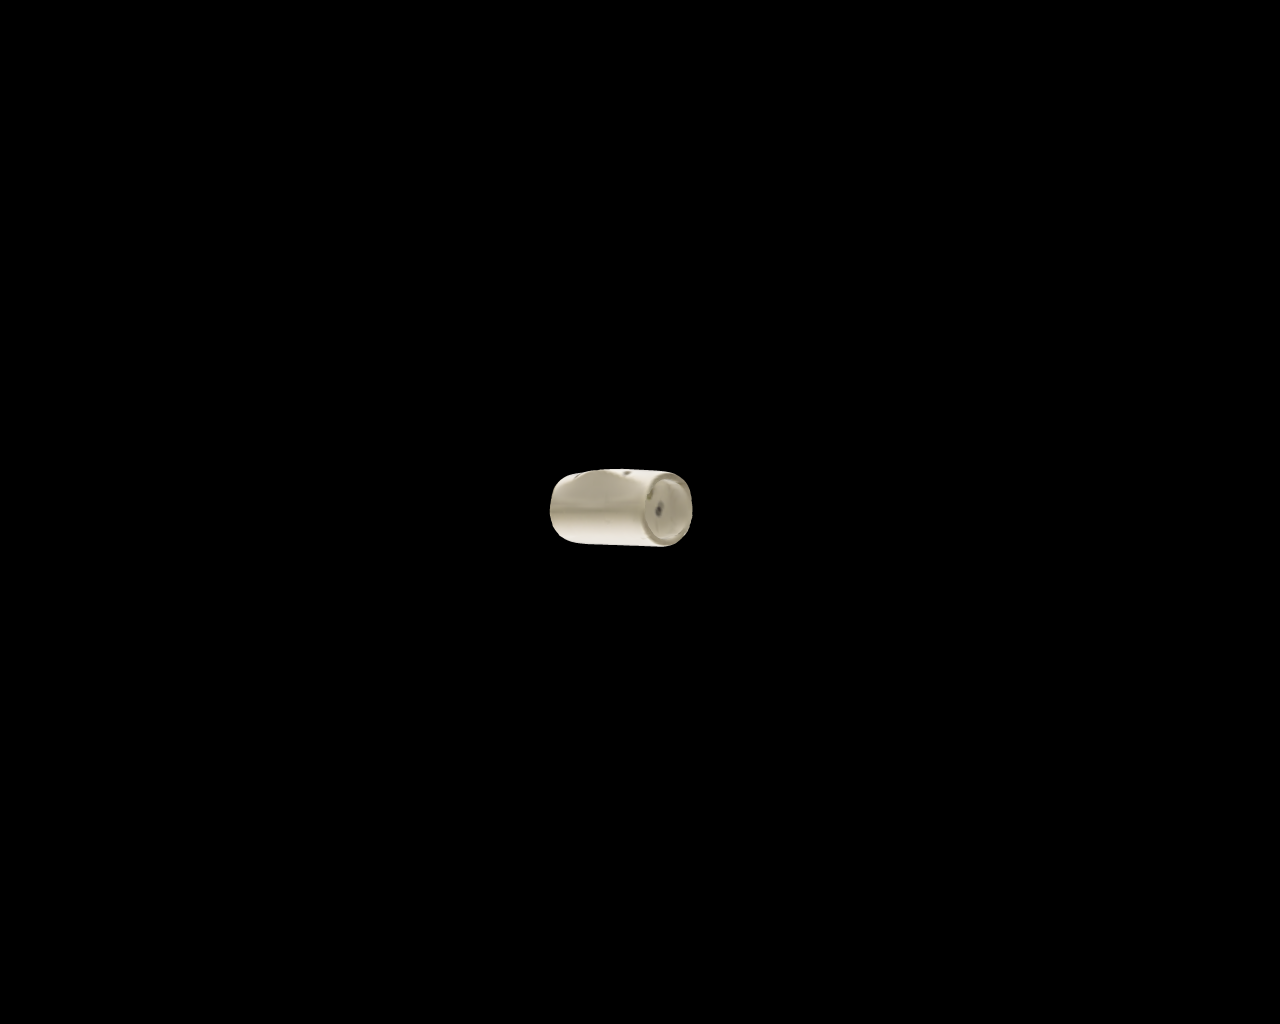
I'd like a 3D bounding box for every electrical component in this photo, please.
[{"bbox_3d":[0.001,-0.003,0.650,0.077,0.043,0.079,0,0,44],"label":"electrical component"}]
